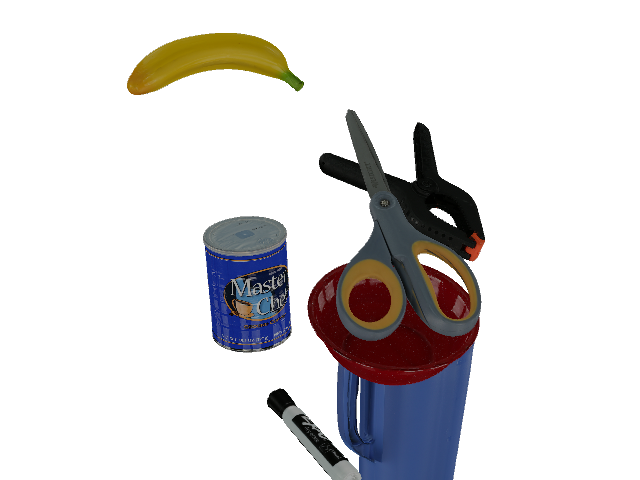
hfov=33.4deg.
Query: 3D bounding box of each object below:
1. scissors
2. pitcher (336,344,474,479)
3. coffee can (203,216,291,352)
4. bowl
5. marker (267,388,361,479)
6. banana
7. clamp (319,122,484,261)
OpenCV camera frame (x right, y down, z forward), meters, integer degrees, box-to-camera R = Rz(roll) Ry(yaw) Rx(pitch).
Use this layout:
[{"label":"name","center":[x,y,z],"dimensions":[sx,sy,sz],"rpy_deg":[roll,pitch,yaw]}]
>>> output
[{"label":"scissors","center":[0.028,-0.009,0.691],"dimensions":[0.096,0.202,0.016],"rpy_deg":[-23,-38,-16]},{"label":"pitcher","center":[0.096,0.202,1.235],"dimensions":[0.149,0.243,0.145],"rpy_deg":[5,14,7]},{"label":"coffee can","center":[-0.090,0.054,1.334],"dimensions":[0.103,0.140,0.103],"rpy_deg":[-2,25,1]},{"label":"bowl","center":[0.067,0.086,1.013],"dimensions":[0.162,0.055,0.162],"rpy_deg":[3,37,-2]},{"label":"marker","center":[-0.008,0.153,0.831],"dimensions":[0.020,0.020,0.121],"rpy_deg":[0,26,-34]},{"label":"banana","center":[-0.111,-0.182,1.089],"dimensions":[0.197,0.070,0.037],"rpy_deg":[-8,-40,-30]},{"label":"clamp","center":[0.107,-0.053,1.235],"dimensions":[0.164,0.036,0.210],"rpy_deg":[-15,52,-28]}]
